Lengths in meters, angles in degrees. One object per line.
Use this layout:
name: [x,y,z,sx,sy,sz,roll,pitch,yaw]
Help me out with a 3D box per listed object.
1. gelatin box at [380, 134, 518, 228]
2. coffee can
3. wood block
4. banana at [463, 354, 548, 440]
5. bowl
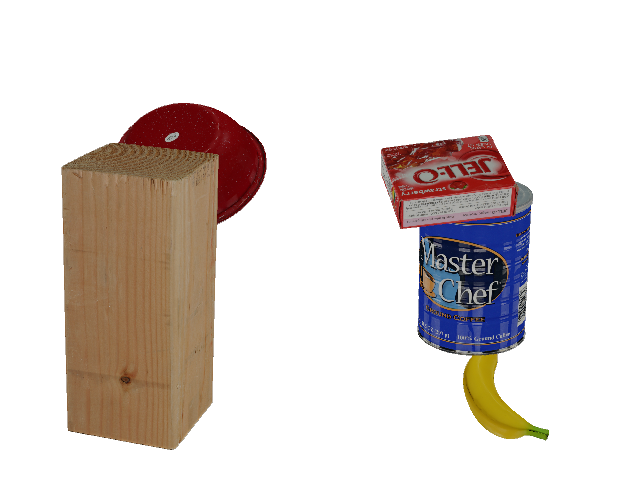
gelatin box: [0.095,-0.045,0.796,0.089,0.030,0.073,-7,37,-4]
coffee can: [0.141,0.021,0.988,0.103,0.140,0.103,-1,21,0]
wood block: [-0.134,0.039,0.803,0.091,0.206,0.090,8,18,12]
banana: [0.205,0.183,1.273,0.069,0.037,0.198,9,23,-15]
bowl: [-0.135,-0.081,1.015,0.162,0.162,0.055,0,-41,12]
